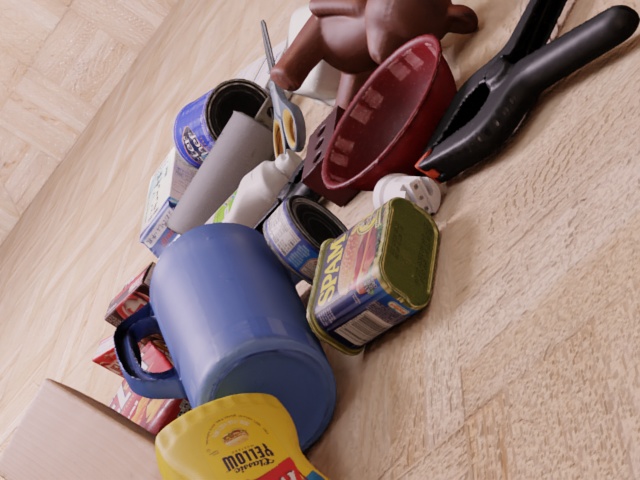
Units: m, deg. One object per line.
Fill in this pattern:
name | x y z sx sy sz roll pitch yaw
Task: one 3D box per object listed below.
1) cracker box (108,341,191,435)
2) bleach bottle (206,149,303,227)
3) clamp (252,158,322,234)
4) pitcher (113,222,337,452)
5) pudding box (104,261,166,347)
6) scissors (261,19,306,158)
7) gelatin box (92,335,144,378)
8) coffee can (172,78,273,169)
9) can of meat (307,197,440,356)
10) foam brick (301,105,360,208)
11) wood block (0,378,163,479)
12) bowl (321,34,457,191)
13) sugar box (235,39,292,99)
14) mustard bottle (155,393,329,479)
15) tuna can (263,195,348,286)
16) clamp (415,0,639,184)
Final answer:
cracker box | -0.167 0.200 1.033 0.164 0.072 0.214 -58 19 -4
bleach bottle | -0.105 0.002 1.206 0.251 0.068 0.102 -48 21 19
clamp | -0.031 -0.037 1.120 0.171 0.039 0.120 -55 23 -13
pitcher | -0.076 0.087 0.893 0.149 0.144 0.243 -60 21 10
pudding box | -0.159 0.083 1.131 0.090 0.113 0.039 -39 25 44
scissors | -0.043 -0.173 1.229 0.096 0.016 0.202 155 110 -68
gelatin box | -0.217 0.139 1.247 0.089 0.073 0.030 -29 34 53
coffee can | -0.131 -0.154 1.445 0.102 0.102 0.141 -63 20 -17
can of meat | 0.042 0.026 0.818 0.084 0.057 0.102 -36 29 40
foam brick | 0.019 -0.082 1.045 0.053 0.051 0.078 -45 23 34
wood block | -0.157 0.198 0.857 0.206 0.090 0.091 19 76 41
bowl | 0.071 -0.100 0.939 0.162 0.055 0.162 -47 22 26
sugar box | -0.080 -0.220 1.514 0.177 0.048 0.093 -11 49 60
mustard bottle | -0.032 0.180 0.692 0.192 0.096 0.058 48 145 48
tuna can | -0.006 0.001 0.928 0.034 0.086 0.086 -47 22 22
clamp | 0.150 -0.131 0.826 0.210 0.036 0.164 -47 22 29
